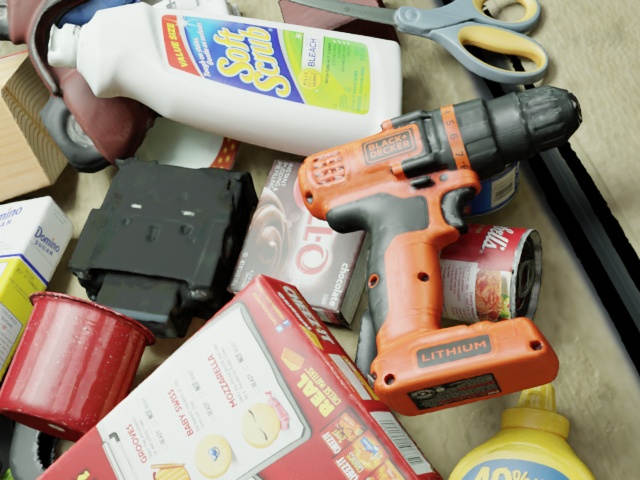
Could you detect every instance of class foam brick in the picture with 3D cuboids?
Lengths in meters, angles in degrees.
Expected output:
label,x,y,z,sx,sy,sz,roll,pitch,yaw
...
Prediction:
label,x,y,z,sx,sy,sz,roll,pitch,yaw
foam brick,0.015,-0.172,0.844,0.078,0.053,0.051,-20,59,12

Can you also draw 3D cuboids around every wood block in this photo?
label,x,y,z,sx,sy,sz,roll,pitch,yaw
wood block,-0.321,-0.074,0.897,0.206,0.091,0.090,-15,29,15

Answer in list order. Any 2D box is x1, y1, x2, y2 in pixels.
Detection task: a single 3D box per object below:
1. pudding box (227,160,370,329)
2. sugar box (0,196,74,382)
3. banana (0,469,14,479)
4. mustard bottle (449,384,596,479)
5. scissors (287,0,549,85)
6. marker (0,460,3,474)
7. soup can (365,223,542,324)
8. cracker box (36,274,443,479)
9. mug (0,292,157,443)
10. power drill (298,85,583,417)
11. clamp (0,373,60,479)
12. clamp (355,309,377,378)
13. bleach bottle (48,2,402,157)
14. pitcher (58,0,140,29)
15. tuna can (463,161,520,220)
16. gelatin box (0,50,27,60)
label,x,y,z,sx,sy,sz,roll,pitch,yaw
pudding box,-0.005,0.001,0.776,0.090,0.039,0.113,9,70,25
sugar box,-0.264,0.048,0.826,0.093,0.048,0.176,-8,43,28
banana,-0.226,0.258,0.743,0.070,0.037,0.198,-29,58,7
mustard bottle,0.118,0.176,0.627,0.096,0.058,0.191,3,66,22
scissors,0.080,-0.175,0.797,0.202,0.016,0.096,24,61,6
marker,-0.288,0.185,0.805,0.121,0.020,0.020,-21,59,22
soup can,0.090,0.022,0.709,0.102,0.068,0.068,6,68,25
cracker box,-0.055,0.153,0.662,0.214,0.072,0.164,-43,68,10
mug,-0.178,0.092,0.740,0.117,0.093,0.081,-5,60,45
power drill,0.085,0.002,0.647,0.184,0.057,0.187,-18,58,14
clamp,-0.203,0.126,0.798,0.165,0.036,0.210,-23,56,11
clamp,0.007,0.140,0.703,0.120,0.039,0.171,-25,60,18
bleach bottle,-0.069,-0.115,0.773,0.250,0.068,0.102,8,61,-9
pitcher,-0.270,-0.258,0.932,0.243,0.149,0.145,26,96,47
tuna can,0.096,-0.053,0.742,0.086,0.034,0.086,-4,39,3
gelatin box,-0.293,-0.125,0.964,0.089,0.030,0.073,-12,63,17
